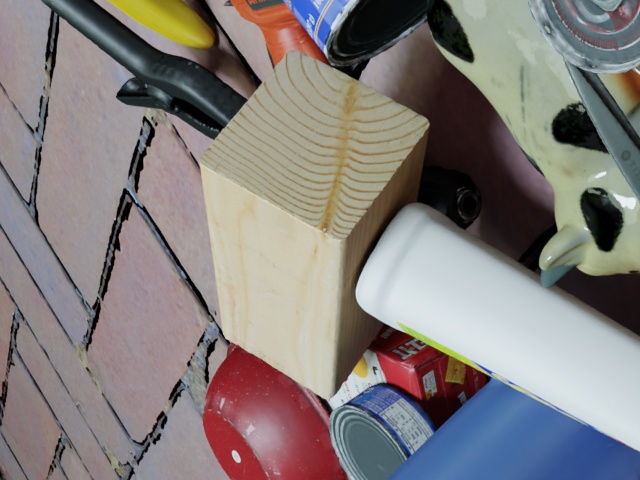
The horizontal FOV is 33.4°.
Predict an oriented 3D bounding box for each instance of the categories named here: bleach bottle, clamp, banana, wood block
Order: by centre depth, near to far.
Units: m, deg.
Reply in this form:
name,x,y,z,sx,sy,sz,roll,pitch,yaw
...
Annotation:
name,x,y,z,sx,sy,sz,roll,pitch,yaw
bleach bottle,0.145,0.069,0.551,0.251,0.068,0.102,30,180,25
wood block,-0.003,0.001,0.630,0.090,0.090,0.206,30,153,15
banana,-0.141,-0.190,0.765,0.070,0.037,0.197,27,173,23
clamp,-0.123,-0.128,0.840,0.210,0.036,0.164,28,167,31

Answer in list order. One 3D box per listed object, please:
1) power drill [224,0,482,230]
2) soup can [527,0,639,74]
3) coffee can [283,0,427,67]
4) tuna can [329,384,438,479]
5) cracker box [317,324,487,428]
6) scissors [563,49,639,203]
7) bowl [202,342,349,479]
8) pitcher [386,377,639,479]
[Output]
name,x,y,z,sx,sy,sz,roll,pitch,yaw
power drill,0.017,-0.089,0.681,0.185,0.057,0.187,7,120,56
soup can,0.139,-0.114,0.418,0.069,0.102,0.068,39,144,36
coffee can,0.004,-0.177,0.557,0.140,0.102,0.103,53,150,11
tuna can,0.046,0.139,0.706,0.086,0.033,0.086,36,142,35
cracker box,0.036,0.114,0.809,0.214,0.072,0.164,21,132,49
scissors,0.174,-0.003,0.458,0.016,0.096,0.202,-122,10,-71
bowl,-0.044,0.159,0.842,0.162,0.055,0.162,40,147,32
pitcher,0.091,0.182,0.599,0.149,0.242,0.145,33,139,32
